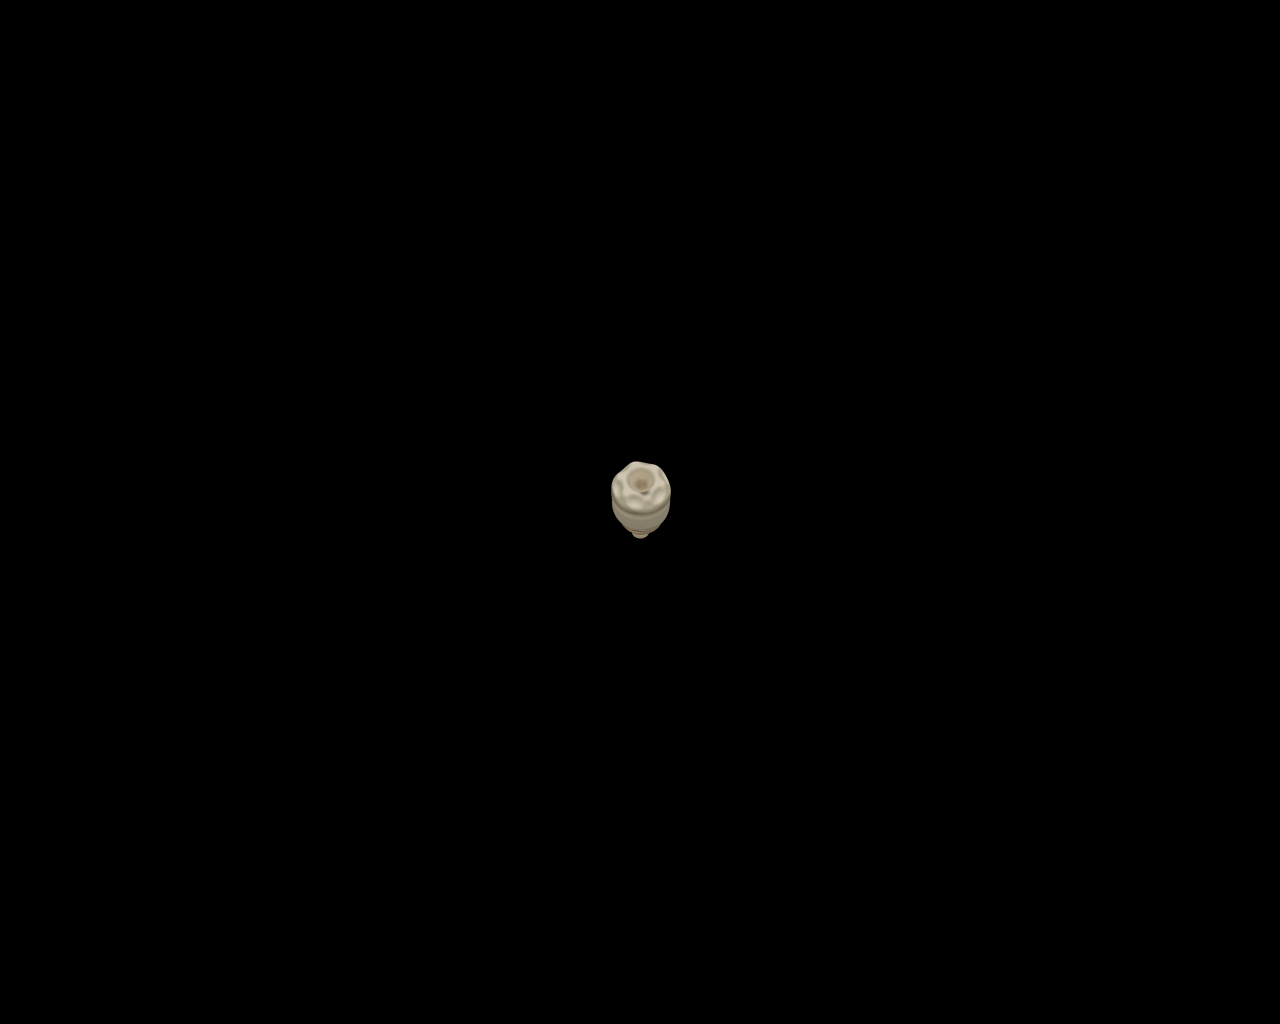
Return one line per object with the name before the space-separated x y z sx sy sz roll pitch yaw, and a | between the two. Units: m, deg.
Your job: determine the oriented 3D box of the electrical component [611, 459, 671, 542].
electrical component | 0.001 -0.003 0.650 0.035 0.035 0.061 0 -34 0
